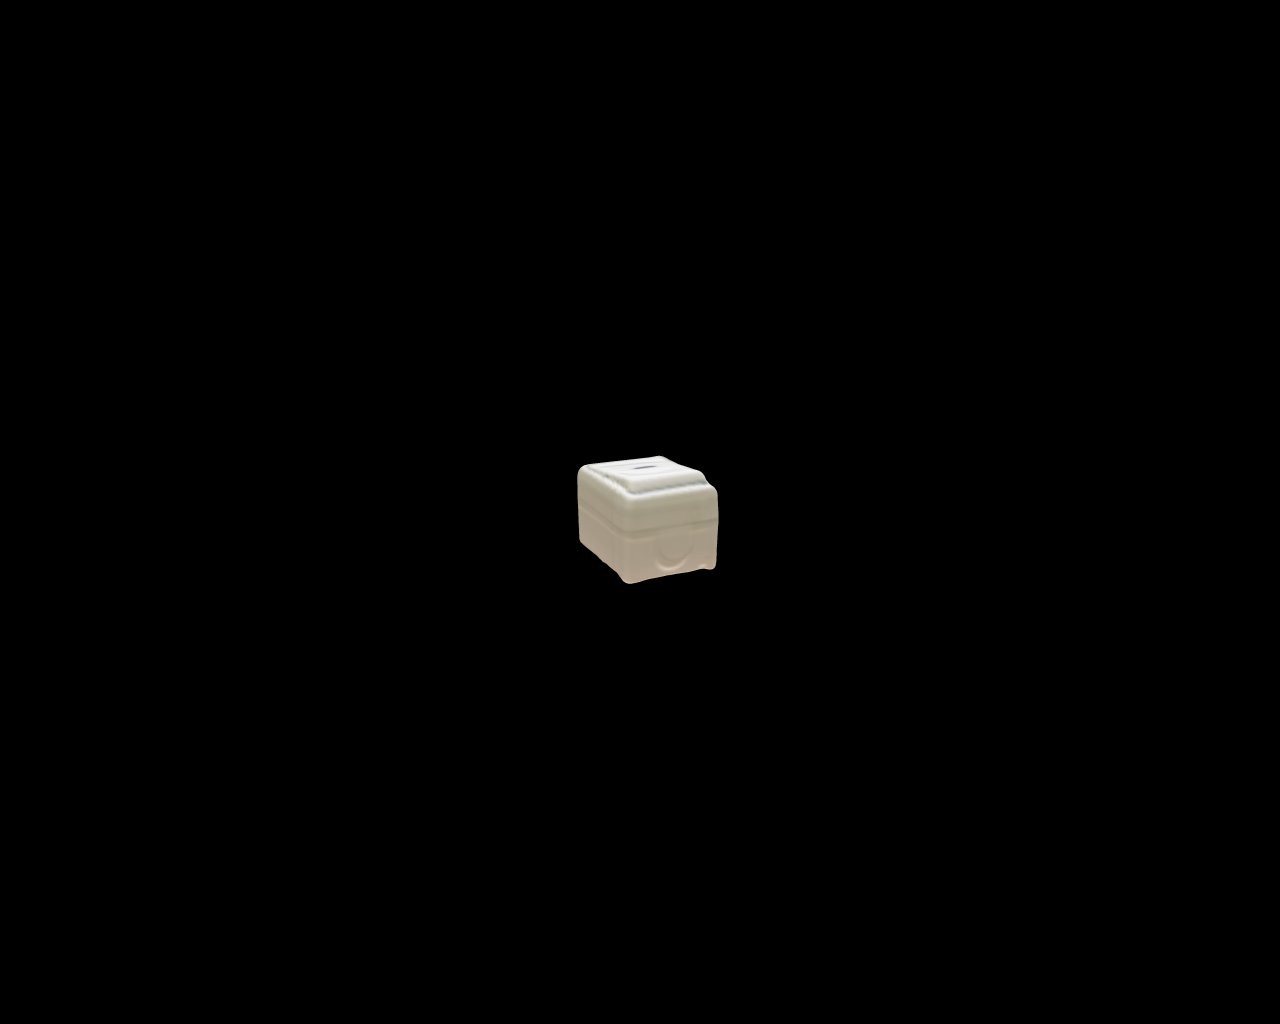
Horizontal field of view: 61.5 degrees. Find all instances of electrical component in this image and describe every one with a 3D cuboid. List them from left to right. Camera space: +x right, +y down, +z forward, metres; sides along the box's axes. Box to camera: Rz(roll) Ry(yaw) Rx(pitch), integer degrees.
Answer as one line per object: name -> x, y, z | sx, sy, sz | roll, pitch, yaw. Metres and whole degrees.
electrical component -> 0.001, -0.003, 0.650 | 0.062, 0.061, 0.096 | -8, 20, -22
